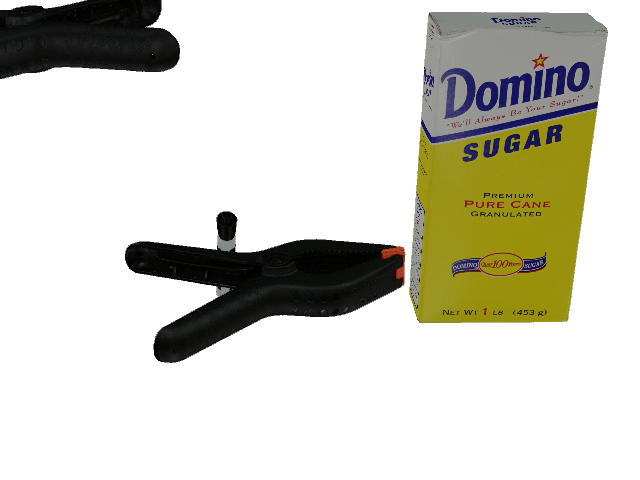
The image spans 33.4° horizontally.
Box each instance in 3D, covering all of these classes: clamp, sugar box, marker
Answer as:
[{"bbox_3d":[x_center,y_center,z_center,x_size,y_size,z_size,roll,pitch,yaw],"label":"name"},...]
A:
[{"bbox_3d":[-0.169,-0.126,0.651,0.171,0.039,0.120,-2,22,-4],"label":"clamp"},{"bbox_3d":[0.103,-0.039,0.607,0.093,0.176,0.048,-1,27,-4],"label":"sugar box"},{"bbox_3d":[-0.041,0.027,0.791,0.209,0.036,0.165,-10,26,-21],"label":"clamp"},{"bbox_3d":[-0.089,0.015,1.007,0.020,0.020,0.121,0,-38,-6],"label":"marker"}]
